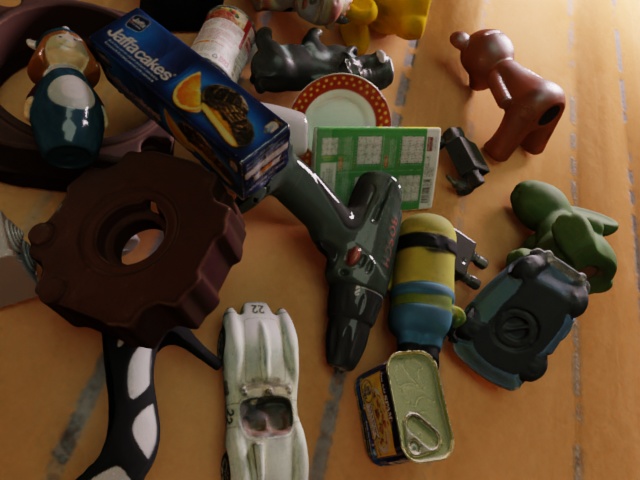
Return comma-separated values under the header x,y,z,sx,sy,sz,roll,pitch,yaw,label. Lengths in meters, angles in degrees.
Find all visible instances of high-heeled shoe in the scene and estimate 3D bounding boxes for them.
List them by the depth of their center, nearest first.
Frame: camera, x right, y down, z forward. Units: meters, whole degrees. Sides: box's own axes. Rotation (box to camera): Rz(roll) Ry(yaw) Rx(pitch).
x,y,z,sx,sy,sz,roll,pitch,yaw,label
-0.191,0.138,0.448,0.145,0.086,0.249,34,54,3,high-heeled shoe

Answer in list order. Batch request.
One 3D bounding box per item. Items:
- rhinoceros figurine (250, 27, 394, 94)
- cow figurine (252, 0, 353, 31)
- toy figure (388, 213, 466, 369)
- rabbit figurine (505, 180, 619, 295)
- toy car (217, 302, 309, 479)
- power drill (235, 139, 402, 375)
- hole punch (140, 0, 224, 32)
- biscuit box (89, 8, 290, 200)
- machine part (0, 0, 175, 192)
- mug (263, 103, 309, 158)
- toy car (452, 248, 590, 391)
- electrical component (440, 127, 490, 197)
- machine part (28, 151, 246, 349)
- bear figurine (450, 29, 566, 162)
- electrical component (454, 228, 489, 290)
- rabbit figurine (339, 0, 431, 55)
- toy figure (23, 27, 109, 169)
x,y,z,sx,sy,sz,roll,pitch,yaw,label
0.003,-0.222,0.690,0.190,0.073,0.112,-4,35,-21,rhinoceros figurine
-0.034,-0.348,0.735,0.127,0.085,0.195,-14,48,-32,cow figurine
0.120,0.055,0.614,0.082,0.089,0.180,23,55,-21,toy figure
0.330,-0.016,0.728,0.159,0.121,0.170,11,46,-22,rabbit figurine
-0.055,0.154,0.507,0.073,0.056,0.202,4,64,-22,toy car
-0.001,-0.002,0.570,0.207,0.086,0.232,34,63,-20,power drill
-0.181,-0.337,0.675,0.142,0.115,0.092,-8,60,-27,hole punch
-0.120,-0.128,0.495,0.203,0.059,0.063,40,67,15,biscuit box
-0.252,-0.153,0.564,0.201,0.087,0.201,7,64,-20,machine part
-0.068,-0.109,0.617,0.107,0.081,0.109,-6,97,-12,mug
0.230,0.084,0.633,0.109,0.161,0.103,33,12,3,toy car
0.199,-0.114,0.763,0.078,0.045,0.102,-6,67,-57,electrical component
-0.155,0.002,0.463,0.179,0.056,0.179,-3,60,5,machine part
0.275,-0.232,0.830,0.120,0.131,0.196,-16,54,-30,bear figurine
0.173,0.020,0.694,0.094,0.021,0.063,35,57,-3,electrical component
0.079,-0.357,0.811,0.173,0.121,0.162,19,68,2,rabbit figurine
-0.227,-0.137,0.484,0.064,0.058,0.154,26,44,-57,toy figure
